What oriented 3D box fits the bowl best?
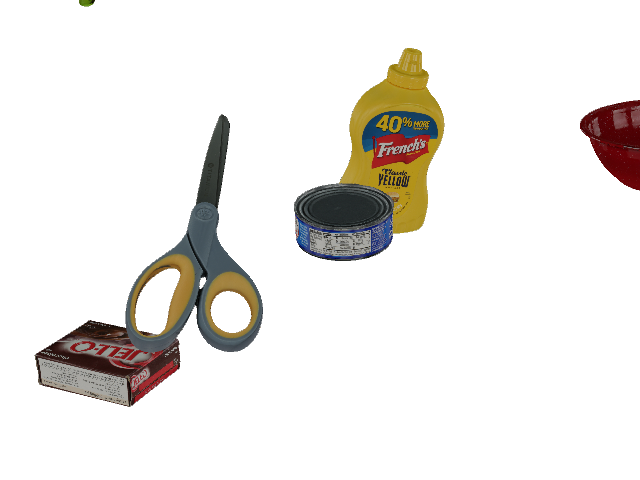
[{"bbox_3d":[0.319,-0.083,0.974,0.162,0.055,0.162,-5,23,2],"label":"bowl"}]

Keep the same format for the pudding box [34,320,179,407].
[{"bbox_3d":[-0.209,0.120,1.055,0.114,0.039,0.089,7,20,24],"label":"pudding box"}]

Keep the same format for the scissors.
[{"bbox_3d":[-0.064,-0.003,0.724,0.096,0.201,0.016,20,-36,7],"label":"scissors"}]

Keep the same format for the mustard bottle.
[{"bbox_3d":[0.076,-0.103,1.092,0.096,0.192,0.058,4,27,-13],"label":"mustard bottle"}]

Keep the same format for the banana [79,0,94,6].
[{"bbox_3d":[-0.237,-0.219,0.768,0.198,0.069,0.037,15,-37,16],"label":"banana"}]

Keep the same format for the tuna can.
[{"bbox_3d":[0.020,-0.016,0.916,0.086,0.034,0.086,-2,28,1],"label":"tuna can"}]
